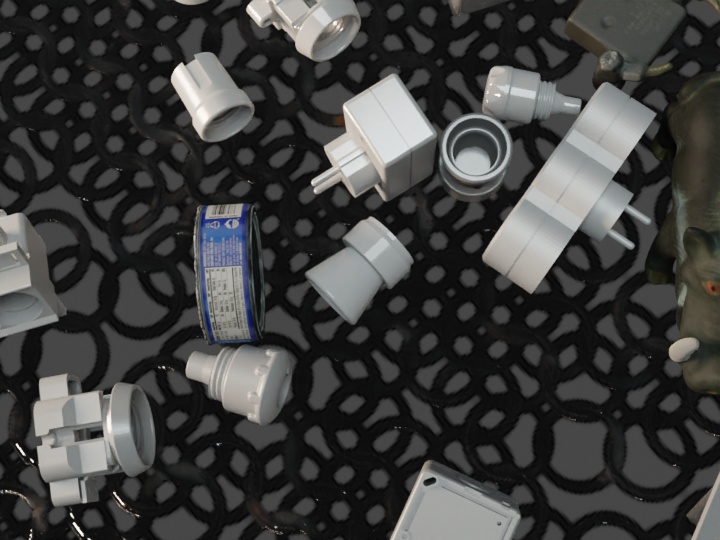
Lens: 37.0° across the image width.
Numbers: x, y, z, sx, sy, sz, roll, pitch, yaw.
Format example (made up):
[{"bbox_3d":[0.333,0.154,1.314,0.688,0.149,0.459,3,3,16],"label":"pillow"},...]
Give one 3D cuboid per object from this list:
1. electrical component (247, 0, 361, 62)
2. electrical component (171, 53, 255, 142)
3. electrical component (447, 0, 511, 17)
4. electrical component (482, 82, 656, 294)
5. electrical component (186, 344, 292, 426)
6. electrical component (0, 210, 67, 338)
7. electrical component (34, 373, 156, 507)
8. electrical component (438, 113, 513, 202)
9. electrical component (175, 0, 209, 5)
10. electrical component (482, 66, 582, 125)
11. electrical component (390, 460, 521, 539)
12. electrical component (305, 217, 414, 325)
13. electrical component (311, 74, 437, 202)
[{"bbox_3d":[-0.032,-0.171,0.706,0.066,0.048,0.055,-38,73,-5],"label":"electrical component"},{"bbox_3d":[-0.097,-0.113,0.701,0.040,0.040,0.046,-32,74,-4],"label":"electrical component"},{"bbox_3d":[0.077,-0.227,0.703,0.062,0.061,0.096,-18,79,-1],"label":"electrical component"},{"bbox_3d":[0.145,-0.042,0.670,0.074,0.052,0.138,35,84,7],"label":"electrical component"},{"bbox_3d":[-0.076,0.066,0.665,0.062,0.048,0.048,15,80,11],"label":"electrical component"},{"bbox_3d":[-0.257,0.012,0.670,0.121,0.078,0.063,-16,57,-1],"label":"electrical component"},{"bbox_3d":[-0.160,0.100,0.655,0.057,0.058,0.078,-10,79,3],"label":"electrical component"},{"bbox_3d":[0.072,-0.069,0.677,0.045,0.055,0.045,0,79,2],"label":"electrical component"},{"bbox_3d":[-0.115,-0.207,0.711,0.045,0.055,0.045,0,79,2],"label":"electrical component"},{"bbox_3d":[0.112,-0.110,0.694,0.061,0.035,0.035,11,80,2],"label":"electrical component"},{"bbox_3d":[0.048,0.168,0.635,0.062,0.061,0.096,24,89,7],"label":"electrical component"},{"bbox_3d":[0.000,0.000,0.673,0.055,0.045,0.045,-44,81,-6],"label":"electrical component"},{"bbox_3d":[0.003,-0.070,0.666,0.076,0.083,0.047,-32,80,-4],"label":"electrical component"}]
